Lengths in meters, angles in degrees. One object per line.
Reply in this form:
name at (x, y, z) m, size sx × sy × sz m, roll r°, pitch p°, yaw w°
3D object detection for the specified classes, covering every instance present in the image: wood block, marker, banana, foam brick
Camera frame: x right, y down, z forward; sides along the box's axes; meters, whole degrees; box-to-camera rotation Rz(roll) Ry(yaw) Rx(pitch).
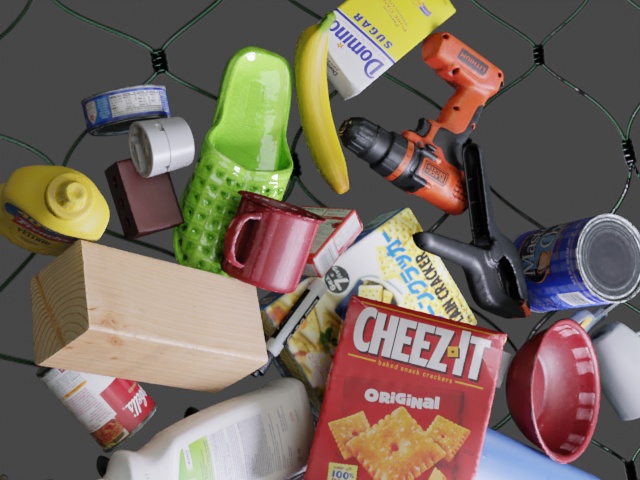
wood block at (-0.160, 0.078, 1.014) m, size 0.205 × 0.090 × 0.091 m, roll 16°, pitch 52°, yaw -42°
marker at (-0.033, 0.090, 1.083) m, size 0.020 × 0.020 × 0.121 m, roll 43°, pitch 68°, yaw -14°
banana at (-0.001, -0.150, 1.178) m, size 0.037 × 0.070 × 0.198 m, roll -11°, pitch 103°, yaw -21°
foam brick at (-0.180, -0.044, 1.088) m, size 0.051 × 0.053 × 0.078 m, roll -17°, pitch 89°, yaw -27°

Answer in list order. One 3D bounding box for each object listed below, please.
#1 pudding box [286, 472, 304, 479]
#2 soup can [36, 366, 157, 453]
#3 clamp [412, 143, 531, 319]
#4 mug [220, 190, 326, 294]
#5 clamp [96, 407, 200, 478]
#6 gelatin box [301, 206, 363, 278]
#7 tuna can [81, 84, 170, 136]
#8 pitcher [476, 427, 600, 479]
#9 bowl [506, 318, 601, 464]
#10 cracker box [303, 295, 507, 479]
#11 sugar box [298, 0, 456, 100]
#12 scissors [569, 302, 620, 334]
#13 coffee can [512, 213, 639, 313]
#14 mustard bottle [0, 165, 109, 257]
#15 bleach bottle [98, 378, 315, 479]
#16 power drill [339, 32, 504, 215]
pudding box at (-0.013, 0.302, 1.127) m, size 0.089 × 0.039 × 0.113 m, roll -24°, pitch 95°, yaw -27°
soup can at (-0.216, 0.146, 1.034) m, size 0.068 × 0.069 × 0.102 m, roll -44°, pitch 101°, yaw -24°
clamp at (0.179, 0.018, 1.206) m, size 0.164 × 0.036 × 0.210 m, roll -48°, pitch 120°, yaw -39°
mug at (-0.056, 0.002, 1.057) m, size 0.117 × 0.093 × 0.081 m, roll 8°, pitch 103°, yaw -62°
clamp at (-0.150, 0.265, 1.065) m, size 0.120 × 0.039 × 0.171 m, roll -16°, pitch 86°, yaw -26°
gelatin box at (-0.007, 0.001, 1.142) m, size 0.089 × 0.073 × 0.030 m, roll -50°, pitch 129°, yaw -36°
tuna can at (-0.195, -0.130, 1.074) m, size 0.086 × 0.086 × 0.034 m, roll -11°, pitch 89°, yaw -27°
pitcher at (0.204, 0.292, 1.182) m, size 0.242 × 0.145 × 0.149 m, roll 24°, pitch 100°, yaw -24°
bowl at (0.258, 0.170, 1.212) m, size 0.161 × 0.055 × 0.162 m, roll 3°, pitch 86°, yaw -49°
cracker box at (0.082, 0.178, 1.062) m, size 0.164 × 0.072 × 0.213 m, roll 14°, pitch 77°, yaw 5°
sugar box at (0.068, -0.251, 1.239) m, size 0.176 × 0.048 × 0.093 m, roll -43°, pitch 102°, yaw -25°
scissors at (0.341, 0.087, 1.306) m, size 0.201 × 0.096 × 0.016 m, roll -36°, pitch 65°, yaw -23°
coffee can at (0.297, 0.030, 1.255) m, size 0.102 × 0.141 × 0.103 m, roll 4°, pitch 81°, yaw -25°
mustard bottle at (-0.244, -0.029, 0.976) m, size 0.096 × 0.192 × 0.058 m, roll 30°, pitch 71°, yaw -19°
bleach bottle at (-0.116, 0.209, 1.038) m, size 0.250 × 0.068 × 0.102 m, roll -9°, pitch 85°, yaw -42°
power drill at (0.125, -0.145, 1.246) m, size 0.184 × 0.057 × 0.187 m, roll 31°, pitch 74°, yaw -23°
